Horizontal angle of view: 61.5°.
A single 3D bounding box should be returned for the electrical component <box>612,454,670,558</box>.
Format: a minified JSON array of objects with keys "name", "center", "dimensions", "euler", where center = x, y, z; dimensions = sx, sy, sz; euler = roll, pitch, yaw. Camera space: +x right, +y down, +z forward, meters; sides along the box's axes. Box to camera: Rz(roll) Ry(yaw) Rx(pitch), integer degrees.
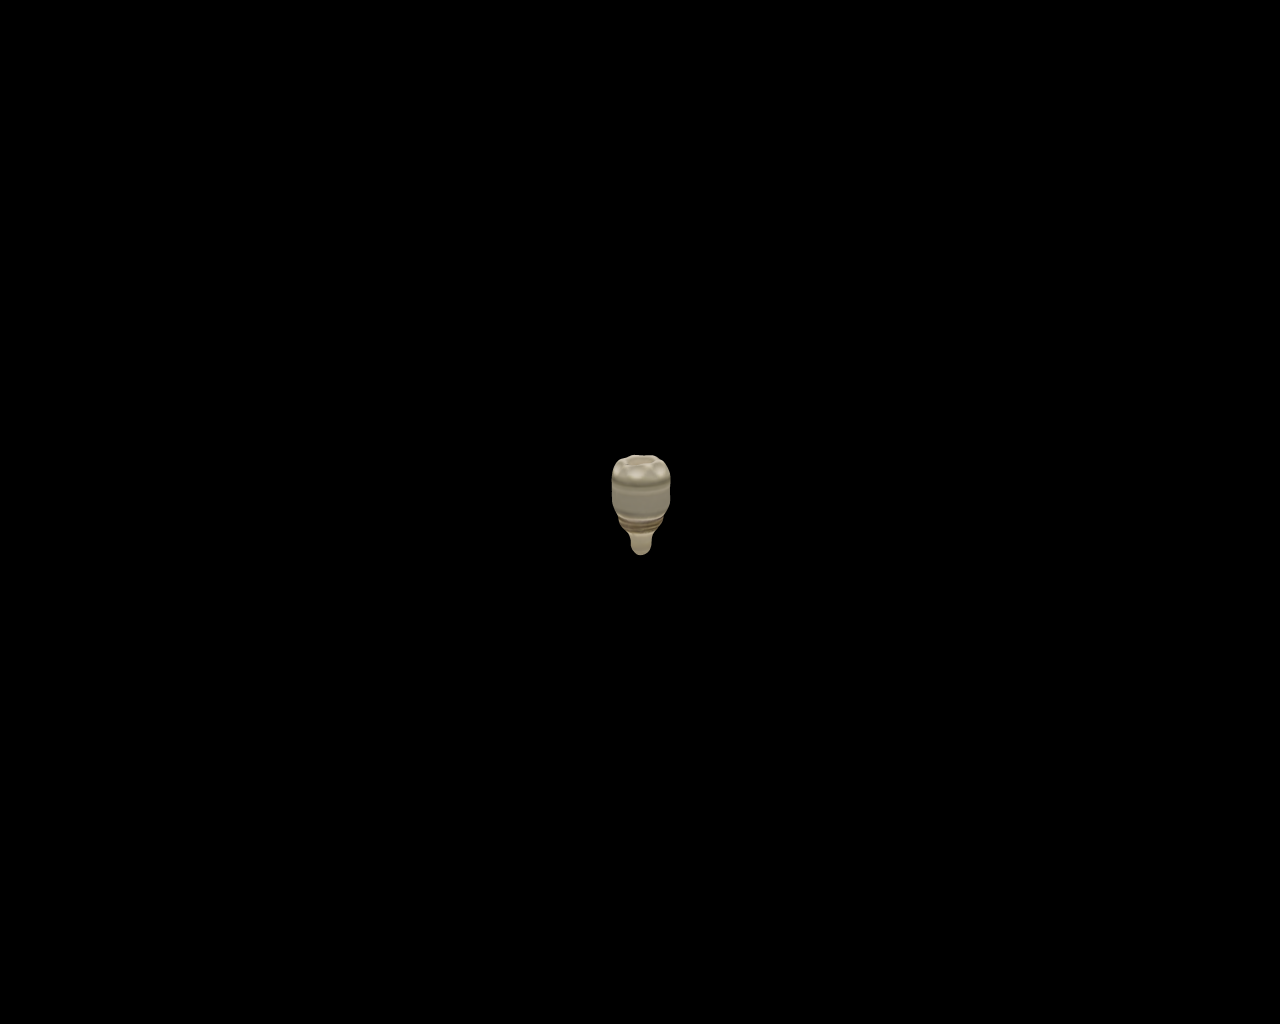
[{"name":"electrical component","center":[0.001,-0.003,0.650],"dimensions":[0.035,0.061,0.035],"euler":[0,18,0]}]
